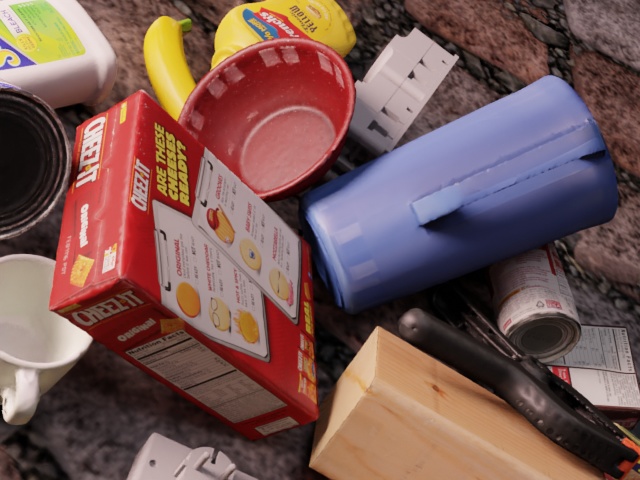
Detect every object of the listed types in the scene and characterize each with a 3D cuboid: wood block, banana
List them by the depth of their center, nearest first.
[{"bbox_3d":[0.105,0.165,0.795,0.206,0.090,0.090,31,20,-7],"label":"wood block"},{"bbox_3d":[-0.119,-0.138,0.961,0.069,0.037,0.198,0,55,-32],"label":"banana"}]

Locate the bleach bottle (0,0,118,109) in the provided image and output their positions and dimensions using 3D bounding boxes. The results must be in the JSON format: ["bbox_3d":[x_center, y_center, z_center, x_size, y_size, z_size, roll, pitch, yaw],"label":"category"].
[{"bbox_3d":[-0.288,-0.127,0.828,0.250,0.068,0.102,-24,70,-40],"label":"bleach bottle"}]

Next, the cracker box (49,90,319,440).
[{"bbox_3d":[-0.088,0.025,0.759,0.213,0.072,0.164,42,34,-41],"label":"cracker box"}]

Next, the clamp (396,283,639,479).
[{"bbox_3d":[0.155,0.105,0.825,0.210,0.036,0.164,36,14,3],"label":"clamp"}]

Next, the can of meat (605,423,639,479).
[{"bbox_3d":[0.252,0.217,0.891,0.102,0.058,0.083,37,46,0],"label":"can of meat"}]

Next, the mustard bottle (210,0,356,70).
[{"bbox_3d":[-0.046,-0.187,1.026,0.096,0.058,0.191,47,41,1],"label":"mustard bottle"}]

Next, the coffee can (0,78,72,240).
[{"bbox_3d":[-0.245,-0.069,0.730,0.102,0.103,0.140,-5,21,-36],"label":"coffee can"}]

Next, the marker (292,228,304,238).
[{"bbox_3d":[-0.006,0.001,0.930,0.121,0.020,0.020,9,51,-26],"label":"marker"}]

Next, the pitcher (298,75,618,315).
[{"bbox_3d":[0.111,-0.033,0.870,0.242,0.149,0.145,-23,44,-7],"label":"pitcher"}]

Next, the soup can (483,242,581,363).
[{"bbox_3d":[0.182,0.048,0.925,0.068,0.069,0.102,16,42,-21],"label":"soup can"}]

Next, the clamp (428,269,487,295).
[{"bbox_3d":[0.106,0.026,0.969,0.171,0.039,0.120,36,39,-6],"label":"clamp"}]

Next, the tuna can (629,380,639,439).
[{"bbox_3d":[0.291,0.172,0.968,0.086,0.034,0.086,17,47,-20],"label":"tuna can"}]

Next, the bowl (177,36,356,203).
[{"bbox_3d":[-0.038,-0.088,0.883,0.055,0.162,0.162,51,22,-53],"label":"bowl"}]

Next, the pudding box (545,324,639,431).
[{"bbox_3d":[0.221,0.118,0.940,0.113,0.039,0.090,5,49,-4],"label":"pudding box"}]
